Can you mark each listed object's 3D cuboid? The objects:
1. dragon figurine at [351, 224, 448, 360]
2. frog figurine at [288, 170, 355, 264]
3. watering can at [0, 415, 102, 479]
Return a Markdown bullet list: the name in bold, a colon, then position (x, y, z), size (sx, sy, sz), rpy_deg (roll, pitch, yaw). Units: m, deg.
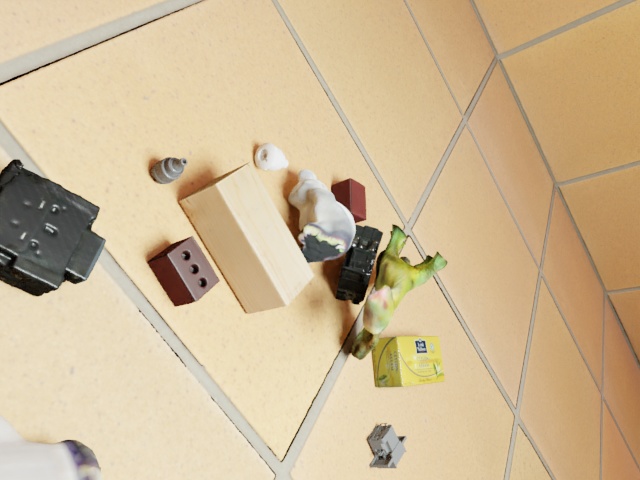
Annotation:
- **dragon figurine**: position (0.120, 0.109, 0.971), size (0.244, 0.123, 0.406), rpy_deg (-56, 169, -6)
- **frog figurine**: position (0.003, -0.047, 0.928), size (0.134, 0.122, 0.163), rpy_deg (78, 12, -52)
- **watering can**: position (-0.286, 0.289, 0.413), size (0.223, 0.102, 0.355), rpy_deg (18, 40, -45)
